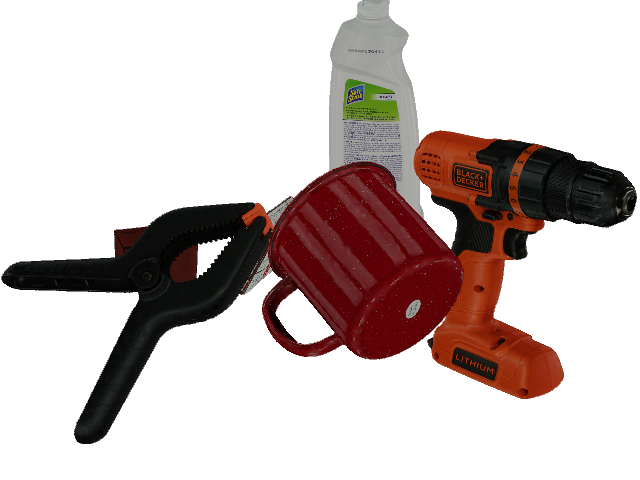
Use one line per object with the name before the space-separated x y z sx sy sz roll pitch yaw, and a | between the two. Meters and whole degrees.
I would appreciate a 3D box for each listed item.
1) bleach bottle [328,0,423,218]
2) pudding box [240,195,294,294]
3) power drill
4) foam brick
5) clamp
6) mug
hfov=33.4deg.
bleach bottle | 0.060 -0.127 1.090 0.102 0.251 0.068 0 30 0
pudding box | -0.066 0.005 1.282 0.039 0.090 0.113 35 32 7
power drill | 0.146 0.018 0.793 0.057 0.188 0.185 -15 24 -38
foam brick | -0.171 0.017 1.104 0.078 0.051 0.053 -6 22 -20
clamp | -0.135 0.030 0.806 0.210 0.165 0.036 -38 -27 -6
mug | 0.019 0.022 0.623 0.117 0.082 0.093 -37 -34 -5
